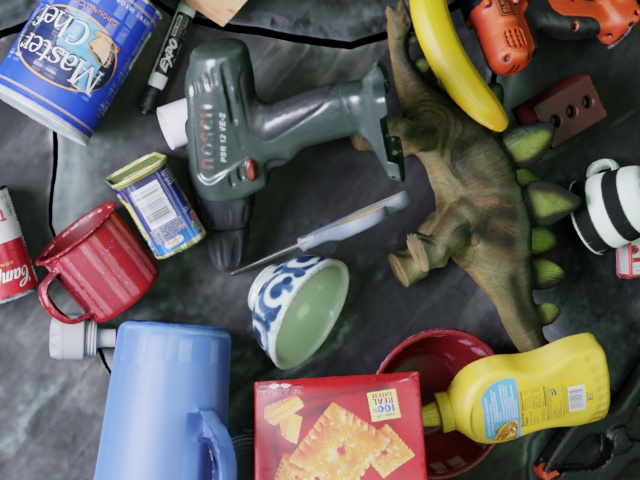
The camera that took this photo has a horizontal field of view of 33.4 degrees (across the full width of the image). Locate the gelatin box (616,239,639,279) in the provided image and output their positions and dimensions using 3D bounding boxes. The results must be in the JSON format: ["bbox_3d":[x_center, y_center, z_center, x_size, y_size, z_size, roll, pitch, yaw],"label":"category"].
[{"bbox_3d":[0.372,-0.004,1.209,0.073,0.030,0.089,-5,93,-18],"label":"gelatin box"}]

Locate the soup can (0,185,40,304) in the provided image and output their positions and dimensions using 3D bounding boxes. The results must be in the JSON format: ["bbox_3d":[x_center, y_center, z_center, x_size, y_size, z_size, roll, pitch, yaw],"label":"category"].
[{"bbox_3d":[-0.306,0.006,0.983,0.068,0.069,0.102,-18,98,-15],"label":"soup can"}]

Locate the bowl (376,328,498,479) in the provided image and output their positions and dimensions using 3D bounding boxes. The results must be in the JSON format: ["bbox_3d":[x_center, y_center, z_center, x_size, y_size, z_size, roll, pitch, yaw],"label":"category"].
[{"bbox_3d":[0.117,0.169,1.129,0.162,0.055,0.162,-1,94,-17],"label":"bowl"}]

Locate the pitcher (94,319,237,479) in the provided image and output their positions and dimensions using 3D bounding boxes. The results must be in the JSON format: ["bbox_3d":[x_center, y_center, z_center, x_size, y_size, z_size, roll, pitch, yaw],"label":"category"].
[{"bbox_3d":[-0.141,0.200,1.002,0.149,0.145,0.243,5,86,3],"label":"pitcher"}]

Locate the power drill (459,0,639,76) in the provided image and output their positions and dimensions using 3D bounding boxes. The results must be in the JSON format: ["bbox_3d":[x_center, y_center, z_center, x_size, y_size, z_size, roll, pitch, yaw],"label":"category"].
[{"bbox_3d":[0.230,-0.264,1.119,0.187,0.057,0.184,-10,74,-20],"label":"power drill"}]

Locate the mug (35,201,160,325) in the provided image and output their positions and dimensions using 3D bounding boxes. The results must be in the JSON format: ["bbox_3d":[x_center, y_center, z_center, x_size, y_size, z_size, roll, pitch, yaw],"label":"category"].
[{"bbox_3d":[-0.211,0.031,0.997,0.081,0.093,0.117,54,51,-18],"label":"mug"}]

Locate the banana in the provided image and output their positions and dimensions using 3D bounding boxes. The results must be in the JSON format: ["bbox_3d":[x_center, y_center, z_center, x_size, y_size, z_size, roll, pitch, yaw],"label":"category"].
[{"bbox_3d":[0.130,-0.196,1.050,0.069,0.037,0.198,-15,84,-21],"label":"banana"}]

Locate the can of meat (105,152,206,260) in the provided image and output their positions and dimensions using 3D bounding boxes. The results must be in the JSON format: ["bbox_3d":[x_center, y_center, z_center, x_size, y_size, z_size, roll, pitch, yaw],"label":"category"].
[{"bbox_3d":[-0.155,-0.032,1.009,0.057,0.102,0.084,-31,104,-10],"label":"can of meat"}]

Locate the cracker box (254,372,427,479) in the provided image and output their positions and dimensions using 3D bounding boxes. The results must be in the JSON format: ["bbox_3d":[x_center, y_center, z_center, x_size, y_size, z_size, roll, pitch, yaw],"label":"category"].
[{"bbox_3d":[0.020,0.237,1.011,0.164,0.072,0.213,-3,67,3],"label":"cracker box"}]

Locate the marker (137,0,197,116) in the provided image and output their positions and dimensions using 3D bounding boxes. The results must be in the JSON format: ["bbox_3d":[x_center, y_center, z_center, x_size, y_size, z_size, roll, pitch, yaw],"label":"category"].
[{"bbox_3d":[-0.150,-0.179,1.043,0.020,0.020,0.121,23,87,-17],"label":"marker"}]

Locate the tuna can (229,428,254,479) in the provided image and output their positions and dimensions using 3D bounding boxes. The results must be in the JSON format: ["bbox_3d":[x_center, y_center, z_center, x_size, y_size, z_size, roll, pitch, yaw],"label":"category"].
[{"bbox_3d":[-0.077,0.236,1.086,0.086,0.034,0.086,-1,94,-17],"label":"tuna can"}]

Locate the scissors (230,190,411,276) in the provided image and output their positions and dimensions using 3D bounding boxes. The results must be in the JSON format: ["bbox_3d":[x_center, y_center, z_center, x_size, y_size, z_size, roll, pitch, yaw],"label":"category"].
[{"bbox_3d":[-0.007,0.001,1.021,0.202,0.096,0.016,-25,94,10],"label":"scissors"}]

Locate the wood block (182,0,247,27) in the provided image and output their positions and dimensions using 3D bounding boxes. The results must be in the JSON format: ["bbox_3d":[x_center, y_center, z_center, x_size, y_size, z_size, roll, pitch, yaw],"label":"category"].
[{"bbox_3d":[-0.145,-0.303,0.990,0.206,0.090,0.090,31,68,-16],"label":"wood block"}]

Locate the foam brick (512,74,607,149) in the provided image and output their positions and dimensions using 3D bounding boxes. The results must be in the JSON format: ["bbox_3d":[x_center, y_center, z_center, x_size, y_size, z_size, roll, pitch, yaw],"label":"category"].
[{"bbox_3d":[0.259,-0.138,1.154,0.078,0.051,0.053,-31,102,-13],"label":"foam brick"}]

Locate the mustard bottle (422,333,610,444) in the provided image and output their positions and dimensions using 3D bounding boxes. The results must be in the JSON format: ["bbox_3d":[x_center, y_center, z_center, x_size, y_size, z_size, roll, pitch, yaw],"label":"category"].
[{"bbox_3d":[0.192,0.158,1.078,0.191,0.058,0.096,-13,123,-3],"label":"mustard bottle"}]

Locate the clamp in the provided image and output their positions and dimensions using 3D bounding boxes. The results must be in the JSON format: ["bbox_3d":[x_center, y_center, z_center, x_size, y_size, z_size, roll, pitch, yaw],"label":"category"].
[{"bbox_3d":[0.334,0.211,1.208,0.209,0.036,0.164,-17,98,-15],"label":"clamp"}]

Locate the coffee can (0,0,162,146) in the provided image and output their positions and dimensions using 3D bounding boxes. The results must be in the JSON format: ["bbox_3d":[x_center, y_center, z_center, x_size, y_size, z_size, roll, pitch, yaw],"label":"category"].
[{"bbox_3d":[-0.223,-0.172,0.977,0.102,0.103,0.140,31,84,-17],"label":"coffee can"}]
